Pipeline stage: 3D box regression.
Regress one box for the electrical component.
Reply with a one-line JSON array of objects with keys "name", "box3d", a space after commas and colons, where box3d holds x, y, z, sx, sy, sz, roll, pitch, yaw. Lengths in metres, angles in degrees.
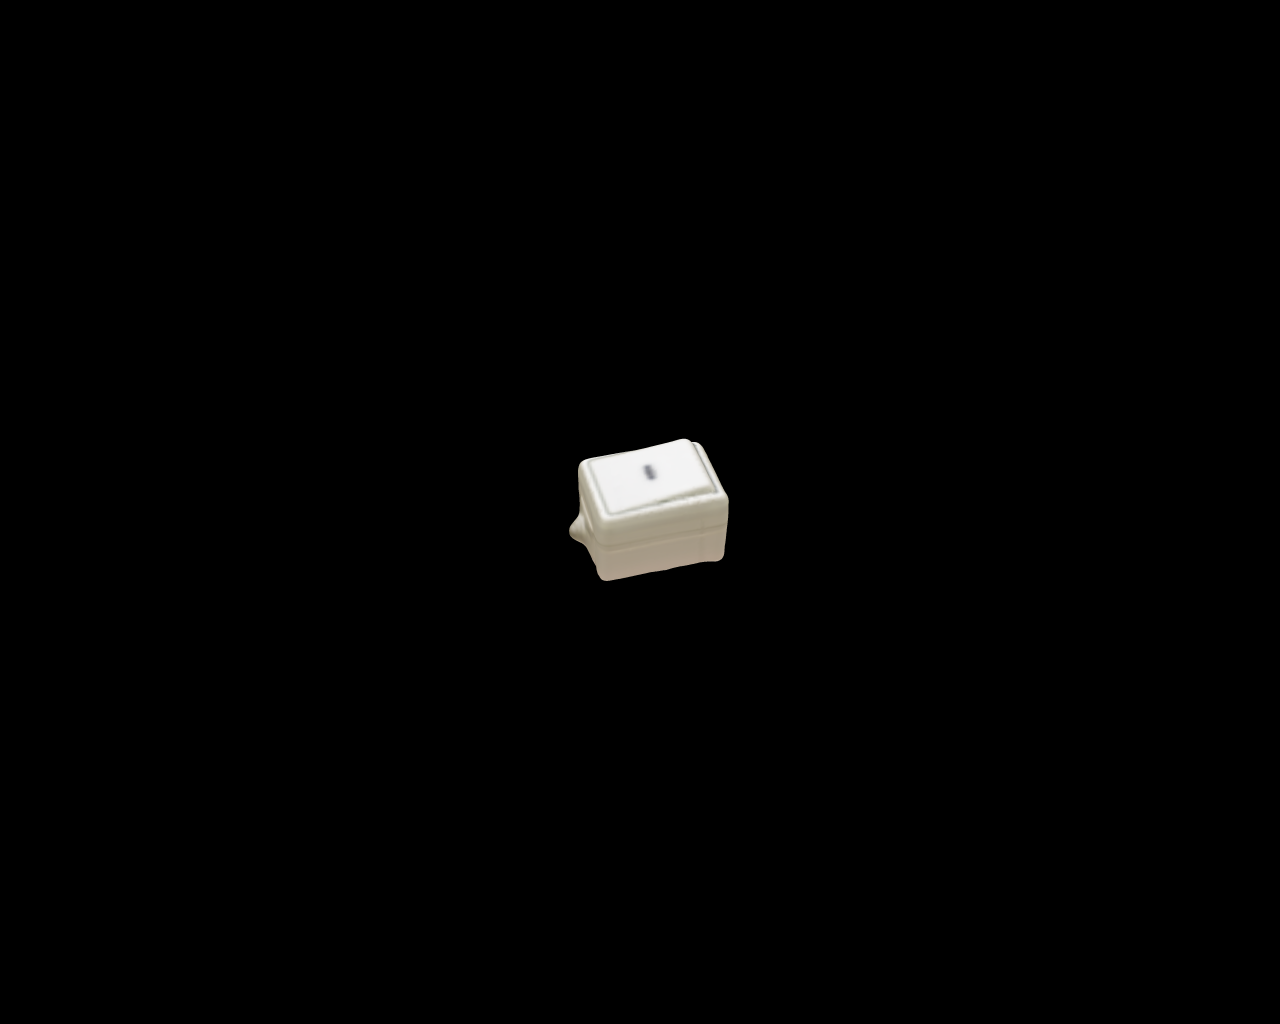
[{"name": "electrical component", "box3d": [0.001, -0.003, 0.650, 0.096, 0.061, 0.062, -10, 43, -11]}]
